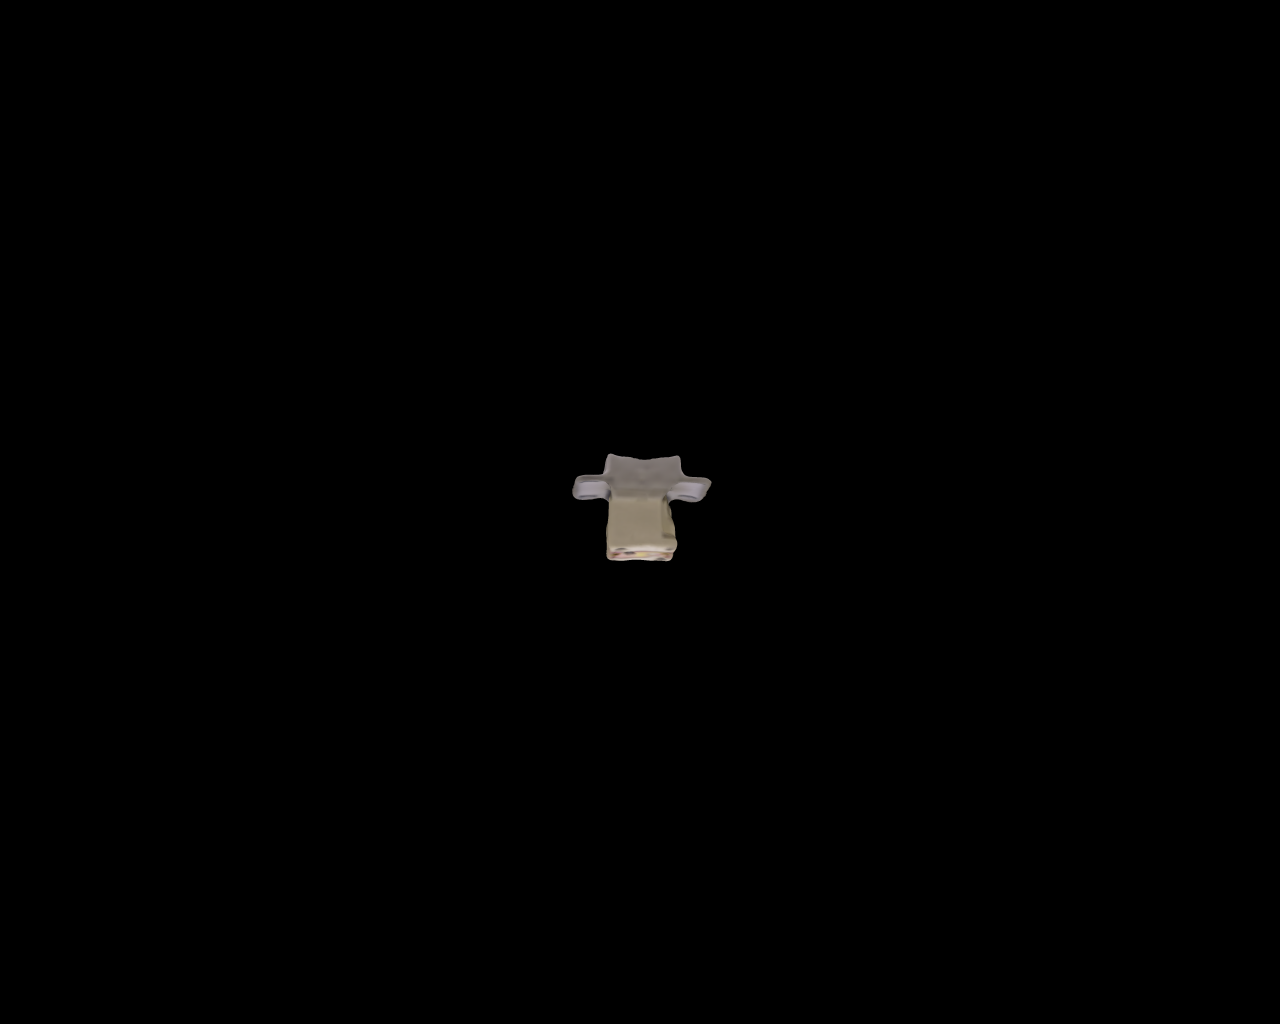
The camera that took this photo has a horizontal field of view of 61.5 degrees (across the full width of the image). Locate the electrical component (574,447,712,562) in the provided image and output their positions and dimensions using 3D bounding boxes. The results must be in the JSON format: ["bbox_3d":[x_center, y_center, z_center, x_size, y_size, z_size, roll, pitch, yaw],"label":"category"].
[{"bbox_3d":[0.001,-0.003,0.650,0.081,0.064,0.042,1,-15,-5],"label":"electrical component"}]
